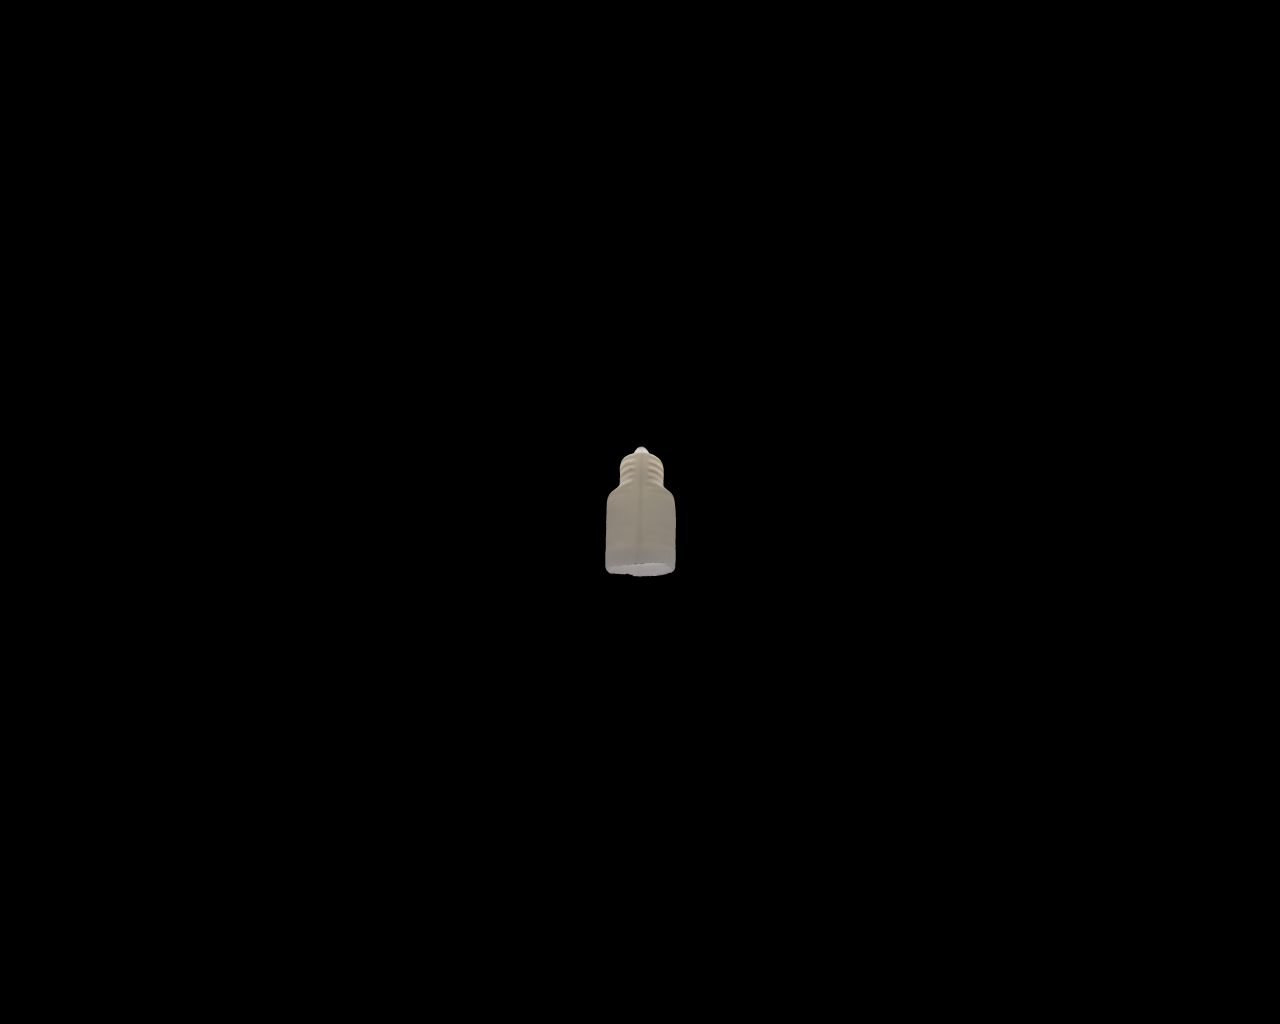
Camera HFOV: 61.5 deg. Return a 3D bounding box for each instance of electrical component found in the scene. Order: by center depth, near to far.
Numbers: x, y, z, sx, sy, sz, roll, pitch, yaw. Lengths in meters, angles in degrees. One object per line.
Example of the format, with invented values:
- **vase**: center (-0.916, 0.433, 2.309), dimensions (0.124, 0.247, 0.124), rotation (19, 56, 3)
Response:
- **electrical component**: center (0.001, -0.003, 0.650), dimensions (0.043, 0.081, 0.043), rotation (0, -15, 0)
